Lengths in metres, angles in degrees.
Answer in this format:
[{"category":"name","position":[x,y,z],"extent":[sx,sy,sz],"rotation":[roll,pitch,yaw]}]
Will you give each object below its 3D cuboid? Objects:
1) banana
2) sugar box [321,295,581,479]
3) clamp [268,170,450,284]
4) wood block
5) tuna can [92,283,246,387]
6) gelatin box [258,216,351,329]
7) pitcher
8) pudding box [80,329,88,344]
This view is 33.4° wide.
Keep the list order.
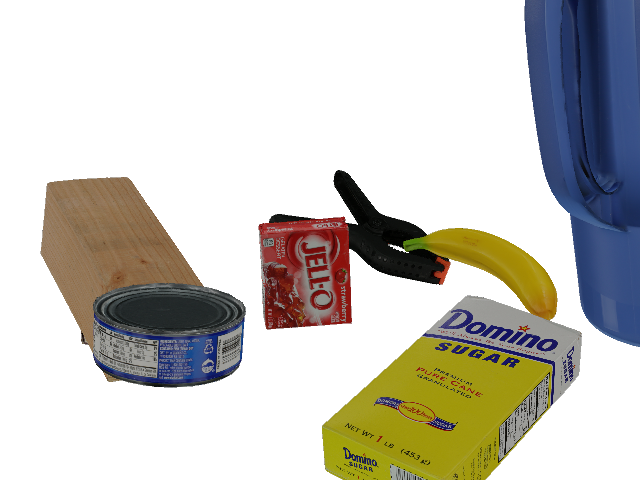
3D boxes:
[{"category":"banana","position":[0.171,0.027,1.048],"extent":[0.069,0.037,0.198],"rotation":[-37,37,-22]},{"category":"sugar box","position":[0.090,0.103,0.700],"extent":[0.093,0.048,0.175],"rotation":[19,41,33]},{"category":"clamp","position":[0.053,-0.005,1.265],"extent":[0.210,0.036,0.164],"rotation":[33,40,24]},{"category":"wood block","position":[-0.194,0.030,1.030],"extent":[0.090,0.091,0.206],"rotation":[-6,36,-31]},{"category":"tuna can","position":[-0.086,0.053,0.605],"extent":[0.086,0.034,0.086],"rotation":[4,14,-1]},{"category":"gelatin box","position":[-0.012,0.027,0.885],"extent":[0.073,0.089,0.030],"rotation":[-4,22,-5]},{"category":"pitcher","position":[0.181,-0.064,0.565],"extent":[0.149,0.243,0.145],"rotation":[-6,22,6]},{"category":"pudding box","position":[-0.206,0.094,1.230],"extent":[0.114,0.039,0.090],"rotation":[3,16,17]}]
